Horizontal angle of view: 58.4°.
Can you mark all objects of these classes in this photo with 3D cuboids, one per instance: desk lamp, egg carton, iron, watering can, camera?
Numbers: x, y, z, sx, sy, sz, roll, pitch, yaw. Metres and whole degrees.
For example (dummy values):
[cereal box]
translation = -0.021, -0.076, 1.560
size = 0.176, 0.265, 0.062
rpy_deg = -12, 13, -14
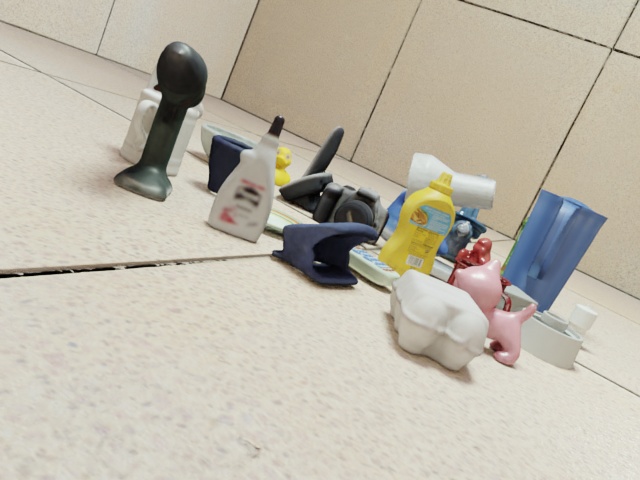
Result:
[desk lamp]
translation = 0.238, -0.044, 1.121
size = 0.203, 0.213, 0.118
rpy_deg = 26, 12, 11
[egg carton]
translation = 0.137, 0.092, 0.683
size = 0.107, 0.069, 0.150
rpy_deg = 23, 12, -5
[iron]
translation = 0.208, -0.059, 1.302
size = 0.119, 0.141, 0.257
rpy_deg = 19, 13, -23
[watering can]
translation = -0.254, -0.217, 0.964
size = 0.101, 0.194, 0.172
rpy_deg = 21, 12, -13
[camera]
translation = 0.060, -0.059, 1.115
size = 0.143, 0.101, 0.137
rpy_deg = 26, 12, 9

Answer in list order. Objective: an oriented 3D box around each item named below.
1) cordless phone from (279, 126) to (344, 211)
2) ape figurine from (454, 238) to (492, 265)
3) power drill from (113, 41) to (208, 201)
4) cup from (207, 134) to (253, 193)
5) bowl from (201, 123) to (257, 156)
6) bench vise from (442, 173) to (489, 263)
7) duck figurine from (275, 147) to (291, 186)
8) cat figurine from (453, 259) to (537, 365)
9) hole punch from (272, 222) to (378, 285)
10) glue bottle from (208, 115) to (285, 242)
[cordless phone]
translation = -0.008, -0.161, 1.223
size = 0.094, 0.185, 0.148
rpy_deg = 25, 12, 3
[ape figurine]
translation = 0.360, 0.036, 1.308
size = 0.076, 0.092, 0.077
rpy_deg = 18, 13, -27
[power drill]
translation = -0.211, -0.167, 0.794
size = 0.076, 0.208, 0.229
rpy_deg = 21, 12, -13
[cup]
translation = -0.155, -0.125, 0.997
size = 0.092, 0.095, 0.117
rpy_deg = 23, 12, -6
[bowl]
translation = -0.193, -0.192, 1.264
size = 0.167, 0.075, 0.167
rpy_deg = 23, 12, -5
[bench vise]
translation = 0.370, -0.053, 1.402
size = 0.121, 0.220, 0.207
rpy_deg = 22, 12, -9
[duck figurine]
translation = -0.097, -0.182, 1.379
size = 0.077, 0.086, 0.104
rpy_deg = 24, 12, -2
[cat figurine]
translation = 0.224, 0.086, 0.762
size = 0.128, 0.118, 0.067
rpy_deg = 24, 12, 0
[hole punch]
translation = 0.007, 0.003, 0.766
size = 0.100, 0.091, 0.109
rpy_deg = 32, 14, 33
[glue bottle]
translation = -0.087, -0.087, 0.775
size = 0.078, 0.173, 0.037
rpy_deg = 20, 12, -18
